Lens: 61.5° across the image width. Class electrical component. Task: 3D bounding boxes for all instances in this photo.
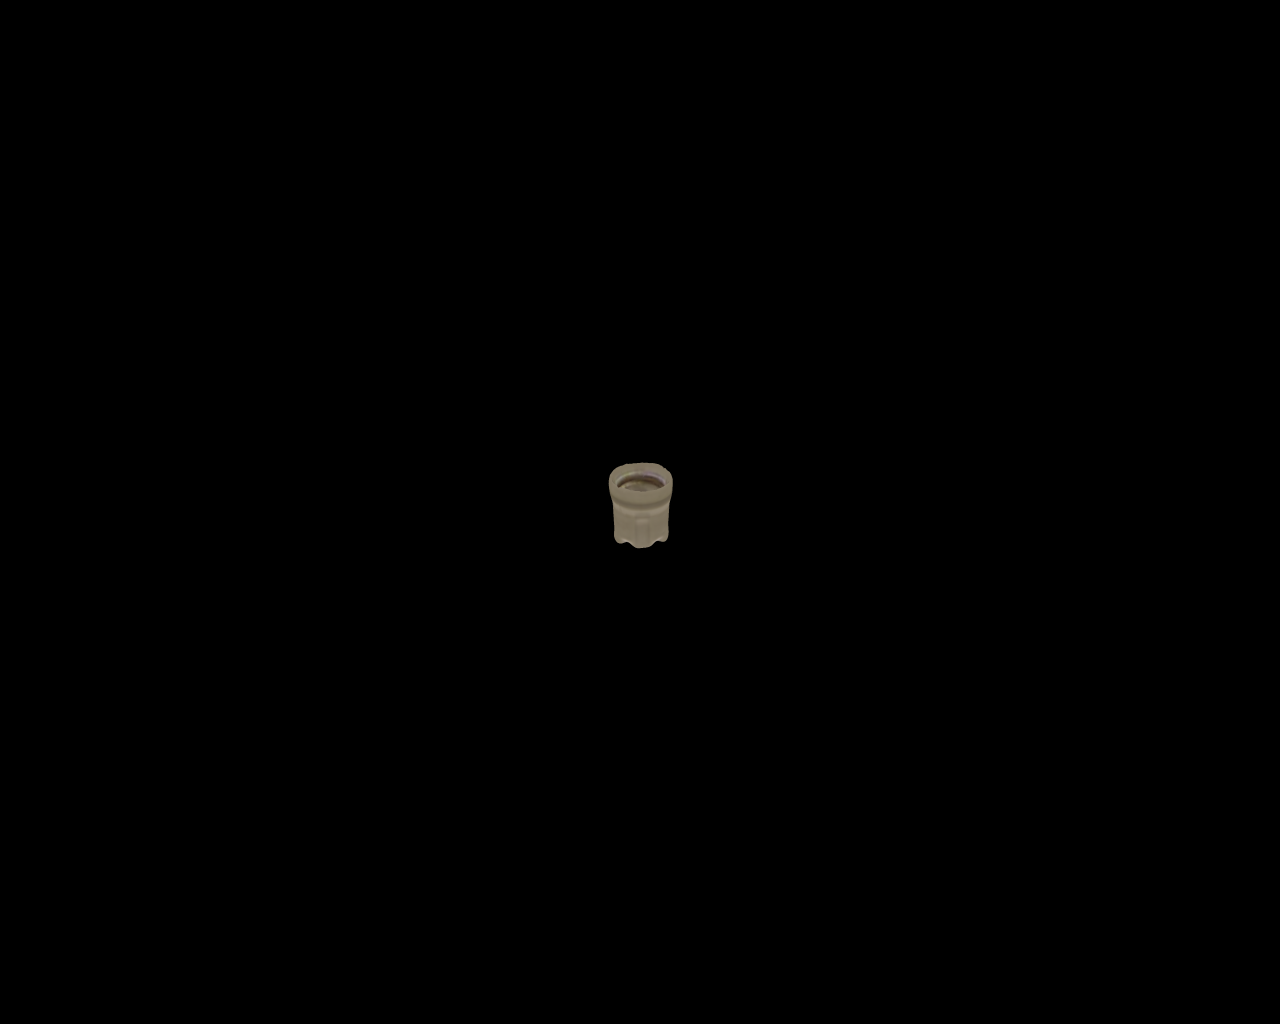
[{"bbox_3d":[0.001,-0.003,0.650,0.040,0.046,0.040,0,32,0],"label":"electrical component"}]
